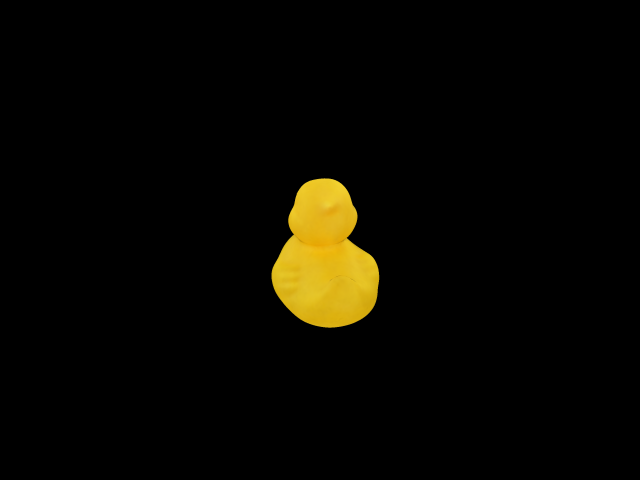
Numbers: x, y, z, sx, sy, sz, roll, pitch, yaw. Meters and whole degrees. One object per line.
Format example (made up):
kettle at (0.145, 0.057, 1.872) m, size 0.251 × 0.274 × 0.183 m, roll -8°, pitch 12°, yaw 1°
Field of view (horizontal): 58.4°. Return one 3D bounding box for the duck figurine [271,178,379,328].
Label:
duck figurine at (0.004, 0.001, 0.400) m, size 0.077 × 0.086 × 0.104 m, roll -8°, pitch 35°, yaw -11°
